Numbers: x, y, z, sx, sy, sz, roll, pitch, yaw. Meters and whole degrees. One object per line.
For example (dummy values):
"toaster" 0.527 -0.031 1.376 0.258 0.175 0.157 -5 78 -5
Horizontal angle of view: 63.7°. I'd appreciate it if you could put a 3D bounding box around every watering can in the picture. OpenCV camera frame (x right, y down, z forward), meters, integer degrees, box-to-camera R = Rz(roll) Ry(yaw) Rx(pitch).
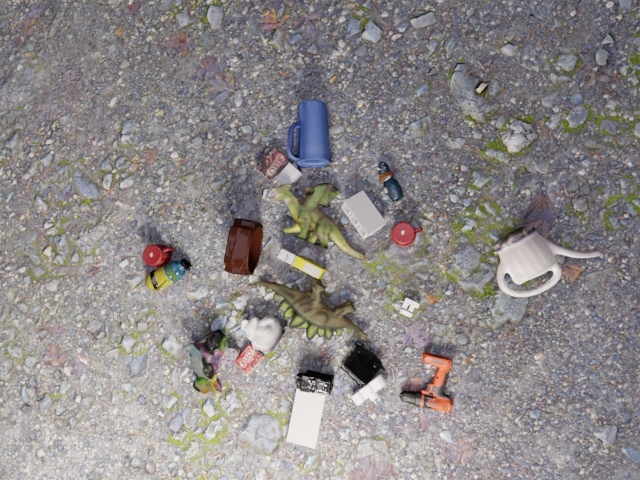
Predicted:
"watering can" 0.754 0.050 1.767 0.347 0.103 0.226 -29 80 5

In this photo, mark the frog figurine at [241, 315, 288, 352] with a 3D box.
"frog figurine" -0.215 0.332 1.885 0.159 0.124 0.135 28 109 -1

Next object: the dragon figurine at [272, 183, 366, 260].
"dragon figurine" 0.006 -0.096 1.908 0.410 0.122 0.244 19 83 -6
